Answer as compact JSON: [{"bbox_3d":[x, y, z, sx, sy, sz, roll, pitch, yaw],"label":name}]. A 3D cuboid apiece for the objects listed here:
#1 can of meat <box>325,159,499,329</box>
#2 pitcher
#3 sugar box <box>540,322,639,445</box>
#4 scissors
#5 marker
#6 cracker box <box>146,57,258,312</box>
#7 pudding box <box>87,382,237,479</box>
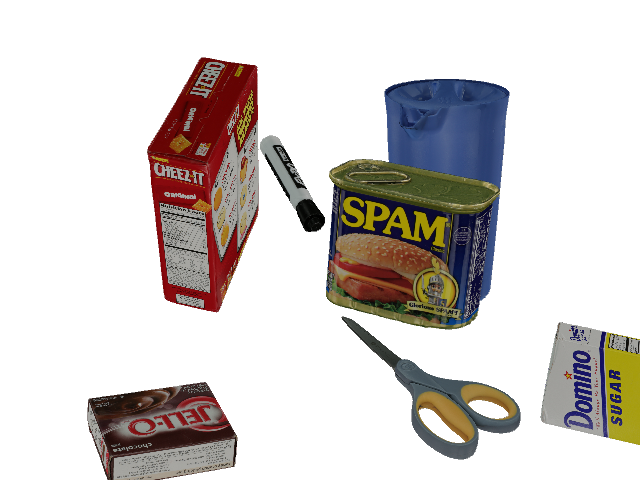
[{"bbox_3d":[0.054,0.002,0.663,0.102,0.084,0.057,14,22,24],"label":"can of meat"},{"bbox_3d":[0.144,-0.056,1.189,0.149,0.243,0.145,-5,21,-10],"label":"pitcher"},{"bbox_3d":[0.297,0.140,0.981,0.176,0.093,0.048,10,22,12],"label":"sugar box"},{"bbox_3d":[0.093,0.111,0.884,0.096,0.016,0.202,-5,29,-16],"label":"scissors"},{"bbox_3d":[-0.024,-0.047,0.880,0.020,0.020,0.121,0,37,-25],"label":"marker"},{"bbox_3d":[-0.119,-0.057,1.123,0.072,0.214,0.164,11,46,9],"label":"cracker box"},{"bbox_3d":[-0.139,0.168,0.930,0.113,0.039,0.090,-7,26,-22],"label":"pudding box"}]
